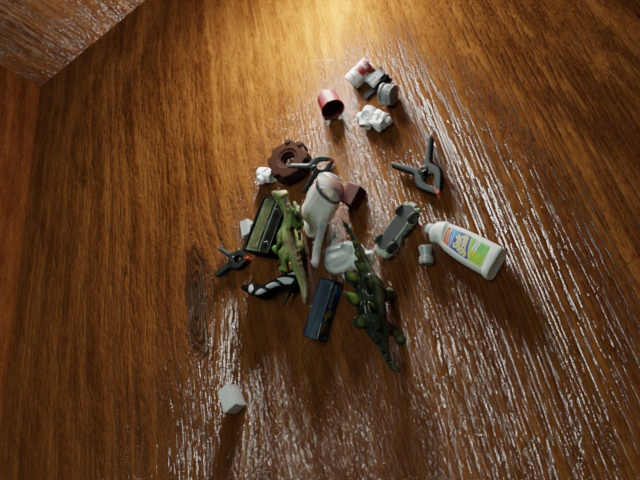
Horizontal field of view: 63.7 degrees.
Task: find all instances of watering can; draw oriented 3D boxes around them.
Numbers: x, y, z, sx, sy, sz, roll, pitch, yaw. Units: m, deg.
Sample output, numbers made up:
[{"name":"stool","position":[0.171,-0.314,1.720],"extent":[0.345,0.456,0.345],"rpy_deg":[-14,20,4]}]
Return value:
[{"name":"watering can","position":[0.005,-0.088,1.755],"extent":[0.356,0.103,0.220],"rpy_deg":[-101,32,-47]}]

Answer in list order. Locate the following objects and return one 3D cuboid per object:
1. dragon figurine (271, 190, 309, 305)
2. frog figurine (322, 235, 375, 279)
[{"name":"dragon figurine","position":[-0.091,-0.010,1.737],"extent":[0.122,0.237,0.419],"rpy_deg":[-12,50,-16]},{"name":"frog figurine","position":[0.093,0.067,1.670],"extent":[0.160,0.124,0.135],"rpy_deg":[23,118,30]}]
